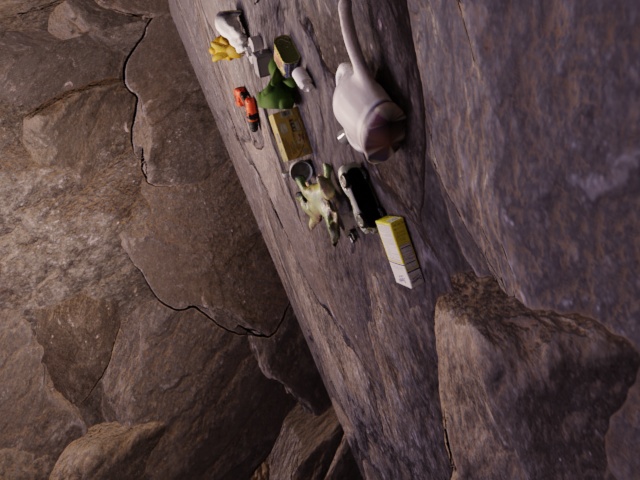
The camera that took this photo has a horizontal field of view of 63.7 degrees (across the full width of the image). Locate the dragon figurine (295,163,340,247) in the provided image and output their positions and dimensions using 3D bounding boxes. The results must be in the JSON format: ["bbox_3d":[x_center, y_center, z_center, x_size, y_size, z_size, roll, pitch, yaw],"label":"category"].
[{"bbox_3d":[0.005,-0.083,1.643,0.400,0.122,0.248,88,167,-52],"label":"dragon figurine"}]

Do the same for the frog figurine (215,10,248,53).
[{"bbox_3d":[-0.348,-0.817,2.023,0.138,0.124,0.157,23,123,45],"label":"frog figurine"}]

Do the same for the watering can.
[{"bbox_3d":[0.091,-0.308,1.087,0.229,0.104,0.339,57,163,37],"label":"watering can"}]
